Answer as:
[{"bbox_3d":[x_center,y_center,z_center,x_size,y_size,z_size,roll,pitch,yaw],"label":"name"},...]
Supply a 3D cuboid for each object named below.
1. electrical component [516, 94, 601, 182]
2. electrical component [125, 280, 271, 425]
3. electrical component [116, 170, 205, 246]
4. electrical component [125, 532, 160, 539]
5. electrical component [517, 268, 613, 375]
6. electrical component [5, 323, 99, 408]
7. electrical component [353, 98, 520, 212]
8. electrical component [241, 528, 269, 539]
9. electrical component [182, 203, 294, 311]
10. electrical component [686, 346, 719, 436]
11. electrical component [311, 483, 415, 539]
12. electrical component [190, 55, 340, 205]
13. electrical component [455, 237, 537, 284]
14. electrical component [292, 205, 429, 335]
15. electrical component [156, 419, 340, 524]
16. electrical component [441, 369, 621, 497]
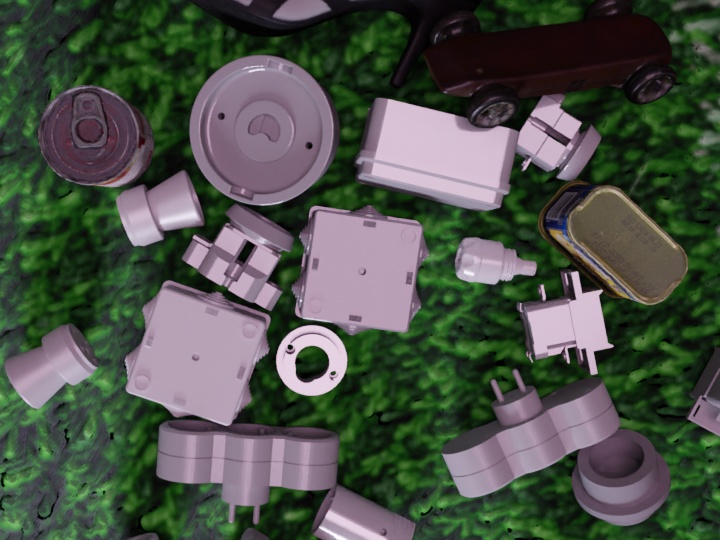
[{"bbox_3d":[0.152,-0.100,0.834,0.055,0.048,0.066,32,90,2],"label":"electrical component"},{"bbox_3d":[-0.124,0.064,0.820,0.100,0.048,0.099,19,91,-5],"label":"electrical component"},{"bbox_3d":[-0.151,-0.046,0.814,0.055,0.045,0.045,-20,94,-2],"label":"electrical component"},{"bbox_3d":[-0.172,0.233,0.824,0.055,0.055,0.047,-19,91,-3],"label":"electrical component"},{"bbox_3d":[0.159,0.042,0.844,0.064,0.042,0.081,-12,93,0],"label":"electrical component"},{"bbox_3d":[-0.233,0.072,0.815,0.055,0.045,0.045,-33,95,-2],"label":"electrical component"},{"bbox_3d":[0.056,-0.085,0.811,0.113,0.078,0.057,13,89,-5],"label":"electrical component"},{"bbox_3d":[-0.063,0.249,0.831,0.089,0.056,0.050,33,90,-5],"label":"electrical component"},{"bbox_3d":[-0.086,-0.014,0.815,0.078,0.058,0.057,31,94,-5],"label":"electrical component"},{"bbox_3d":[0.298,0.093,0.845,0.042,0.064,0.081,28,91,-4],"label":"electrical component"},{"bbox_3d":[0.008,0.204,0.840,0.081,0.043,0.043,28,91,-6],"label":"electrical component"},{"bbox_3d":[-0.067,-0.104,0.806,0.108,0.060,0.108,1,97,10],"label":"electrical component"},{"bbox_3d":[0.107,-0.005,0.841,0.061,0.035,0.035,8,92,-7],"label":"electrical component"},{"bbox_3d":[0.000,0.000,0.826,0.100,0.048,0.099,8,92,-5],"label":"electrical component"},{"bbox_3d":[-0.087,0.159,0.826,0.138,0.052,0.073,4,93,-4],"label":"electrical component"},{"bbox_3d":[0.127,0.114,0.839,0.138,0.052,0.073,-25,94,-2],"label":"electrical component"}]
